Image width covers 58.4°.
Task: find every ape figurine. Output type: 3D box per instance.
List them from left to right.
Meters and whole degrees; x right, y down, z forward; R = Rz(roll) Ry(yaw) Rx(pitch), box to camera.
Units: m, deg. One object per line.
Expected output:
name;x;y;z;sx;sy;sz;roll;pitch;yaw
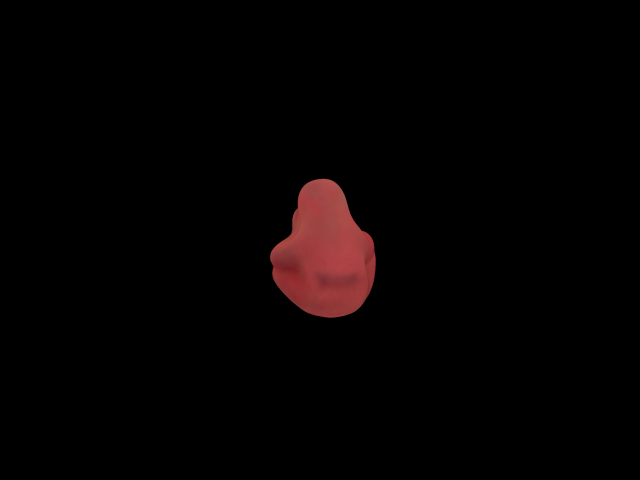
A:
ape figurine;0.004;0.001;0.400;0.078;0.092;0.076;-3;22;-7
